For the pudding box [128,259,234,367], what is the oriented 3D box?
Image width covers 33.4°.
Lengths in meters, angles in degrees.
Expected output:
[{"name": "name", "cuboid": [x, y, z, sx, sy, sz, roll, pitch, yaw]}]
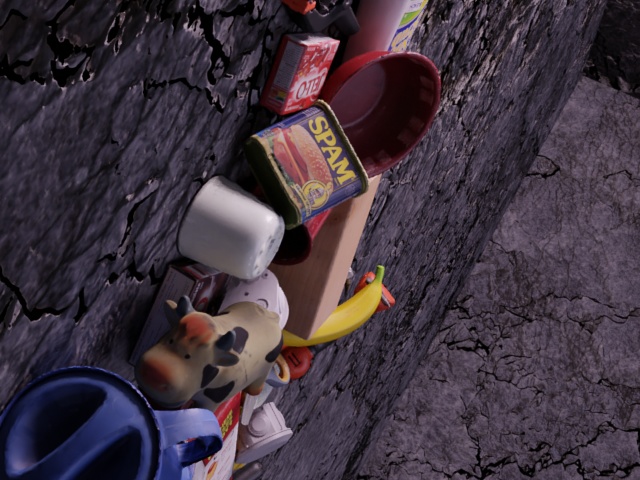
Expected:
[{"name": "pudding box", "cuboid": [-0.133, 0.073, 1.042, 0.113, 0.039, 0.090, -67, 165, 14]}]

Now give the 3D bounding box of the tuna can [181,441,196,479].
[{"name": "tuna can", "cuboid": [-0.172, 0.228, 1.087, 0.086, 0.086, 0.034, -58, 164, -21]}]

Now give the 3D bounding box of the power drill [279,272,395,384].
[{"name": "power drill", "cuboid": [0.011, 0.127, 1.474, 0.187, 0.057, 0.184, -40, 179, -9]}]

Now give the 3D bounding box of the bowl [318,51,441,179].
[{"name": "bowl", "cuboid": [0.049, -0.142, 1.136, 0.162, 0.055, 0.162, -24, 141, -22]}]

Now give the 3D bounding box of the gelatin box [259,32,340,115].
[{"name": "gelatin box", "cuboid": [-0.019, -0.164, 1.045, 0.089, 0.030, 0.073, -29, 144, -65]}]

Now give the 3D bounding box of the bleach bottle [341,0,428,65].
[{"name": "bleach bottle", "cuboid": [0.067, -0.223, 1.187, 0.102, 0.068, 0.251, -38, 154, -55]}]

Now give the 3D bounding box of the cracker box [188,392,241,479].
[{"name": "cracker box", "cuboid": [-0.164, 0.271, 1.226, 0.164, 0.072, 0.214, -54, 162, -38]}]

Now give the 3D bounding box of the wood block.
[{"name": "wood block", "cuboid": [-0.009, 0.001, 1.258, 0.090, 0.090, 0.206, -43, 155, -55]}]

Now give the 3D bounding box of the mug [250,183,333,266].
[{"name": "mug", "cuboid": [-0.035, -0.043, 1.100, 0.117, 0.093, 0.081, 80, 31, -41]}]

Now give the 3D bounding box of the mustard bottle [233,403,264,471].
[{"name": "mustard bottle", "cuboid": [-0.101, 0.271, 1.473, 0.096, 0.058, 0.191, -60, 166, 3]}]

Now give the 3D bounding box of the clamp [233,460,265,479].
[{"name": "clamp", "cuboid": [-0.164, 0.357, 1.374, 0.165, 0.036, 0.209, -45, 167, 21]}]

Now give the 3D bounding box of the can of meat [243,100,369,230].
[{"name": "can of meat", "cuboid": [-0.015, -0.071, 1.029, 0.083, 0.102, 0.058, -28, -179, -24]}]

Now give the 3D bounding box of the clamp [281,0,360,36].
[{"name": "clamp", "cuboid": [0.020, -0.248, 1.016, 0.171, 0.039, 0.120, -32, 144, -64]}]

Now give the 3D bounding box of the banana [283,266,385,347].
[{"name": "banana", "cuboid": [0.003, 0.098, 1.367, 0.197, 0.069, 0.037, -23, -174, -19]}]

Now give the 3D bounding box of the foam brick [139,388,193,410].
[{"name": "foam brick", "cuboid": [-0.144, 0.147, 1.111, 0.078, 0.051, 0.053, -55, 164, -30]}]

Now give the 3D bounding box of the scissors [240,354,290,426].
[{"name": "scissors", "cuboid": [-0.063, 0.171, 1.243, 0.096, 0.016, 0.201, 54, 18, -31]}]

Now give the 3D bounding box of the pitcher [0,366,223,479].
[{"name": "pitcher", "cuboid": [-0.172, 0.195, 0.921, 0.145, 0.149, 0.243, -61, 169, -15]}]
